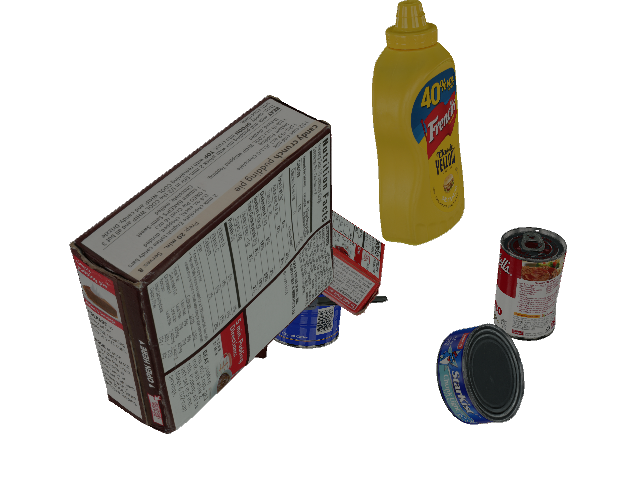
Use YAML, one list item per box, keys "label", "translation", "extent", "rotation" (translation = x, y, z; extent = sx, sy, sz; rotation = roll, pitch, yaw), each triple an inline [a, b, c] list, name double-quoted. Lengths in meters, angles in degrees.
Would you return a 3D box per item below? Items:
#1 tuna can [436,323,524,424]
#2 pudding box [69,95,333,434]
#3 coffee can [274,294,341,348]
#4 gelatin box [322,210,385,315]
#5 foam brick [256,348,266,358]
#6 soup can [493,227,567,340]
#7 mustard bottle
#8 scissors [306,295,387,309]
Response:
- label: "tuna can"
  translation: [0.140, 0.117, 0.933]
  extent: [0.034, 0.086, 0.085]
  rotation: [-16, -11, 43]
- label: "pudding box"
  translation: [-0.041, 0.009, 0.425]
  extent: [0.039, 0.090, 0.113]
  rotation: [25, 50, 27]
- label: "coffee can"
  translation: [-0.019, 0.060, 1.444]
  extent: [0.103, 0.140, 0.103]
  rotation: [4, 24, -2]
- label: "gelatin box"
  translation: [-0.003, 0.002, 0.668]
  extent: [0.089, 0.030, 0.073]
  rotation: [34, 17, -7]
- label: "foam brick"
  translation: [-0.066, 0.051, 0.885]
  extent: [0.053, 0.078, 0.051]
  rotation: [5, 14, -3]
- label: "soup can"
  translation: [0.220, 0.046, 1.128]
  extent: [0.068, 0.102, 0.068]
  rotation: [0, 30, 0]
- label: "mustard bottle"
  translation: [0.079, -0.100, 0.872]
  extent: [0.058, 0.191, 0.096]
  rotation: [11, 29, 34]
- label: "scissors"
  translation: [-0.021, 0.077, 1.192]
  extent: [0.201, 0.016, 0.096]
  rotation: [5, 24, -4]
